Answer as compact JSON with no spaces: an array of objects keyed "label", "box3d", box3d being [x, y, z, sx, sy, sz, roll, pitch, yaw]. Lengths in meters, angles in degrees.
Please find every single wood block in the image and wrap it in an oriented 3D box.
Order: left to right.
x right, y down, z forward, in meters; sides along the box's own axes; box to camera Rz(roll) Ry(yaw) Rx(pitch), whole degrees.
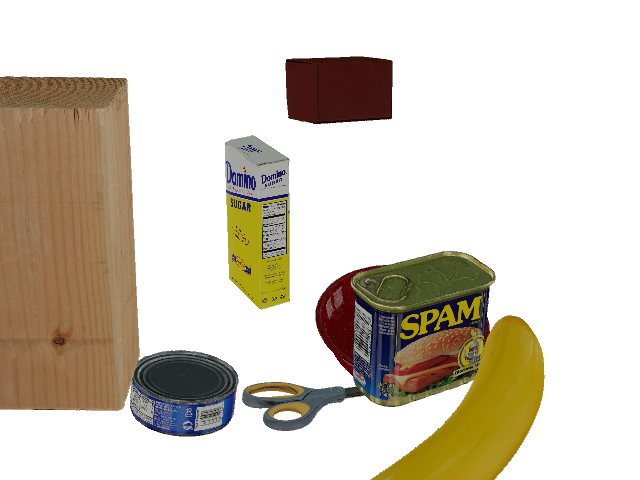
[{"label":"wood block","box3d":[-0.175,0.001,0.711,0.091,0.206,0.090,1,21,-2]}]

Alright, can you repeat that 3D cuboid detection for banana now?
[{"label":"banana","box3d":[0.071,0.096,0.553,0.070,0.037,0.197,22,41,37]}]

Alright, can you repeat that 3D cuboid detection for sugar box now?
[{"label":"sugar box","box3d":[-0.072,-0.021,1.210,0.048,0.176,0.093,-15,27,-25]}]

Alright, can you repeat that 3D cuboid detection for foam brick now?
[{"label":"foam brick","box3d":[0.016,-0.128,0.907,0.078,0.051,0.053,-7,16,-29]}]

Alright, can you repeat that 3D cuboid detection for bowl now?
[{"label":"bowl","box3d":[0.074,0.092,1.000,0.162,0.055,0.162,2,37,-2]}]

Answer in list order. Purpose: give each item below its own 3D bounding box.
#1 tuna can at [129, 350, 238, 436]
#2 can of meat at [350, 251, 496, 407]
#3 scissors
[{"label":"tuna can","box3d":[-0.110,0.123,0.861,0.086,0.034,0.086,7,20,-3]},{"label":"can of meat","box3d":[0.072,0.063,0.766,0.101,0.084,0.058,-13,29,-26]},{"label":"scissors","box3d":[0.013,0.184,1.203,0.201,0.016,0.096,2,23,-9]}]
